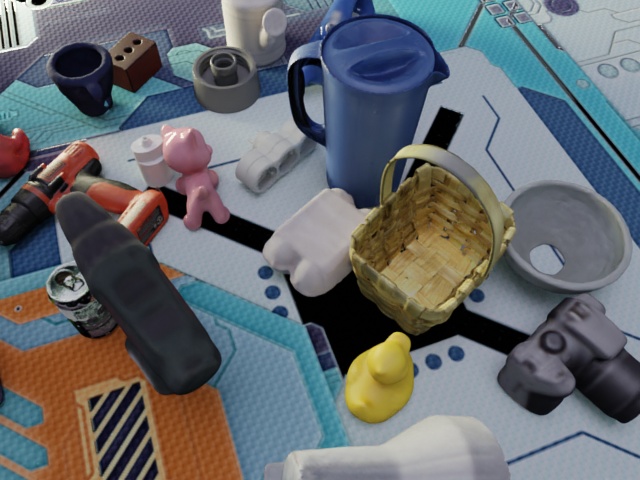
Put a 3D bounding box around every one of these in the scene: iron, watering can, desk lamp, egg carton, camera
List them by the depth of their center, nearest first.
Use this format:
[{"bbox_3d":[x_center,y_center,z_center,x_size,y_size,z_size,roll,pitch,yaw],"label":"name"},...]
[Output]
[{"bbox_3d":[0.044,0.234,0.514,0.203,0.213,0.118,-2,58,-3],"label":"desk lamp"},{"bbox_3d":[0.300,0.144,0.645,0.143,0.101,0.136,-36,65,-21],"label":"camera"},{"bbox_3d":[0.007,0.003,0.742,0.107,0.069,0.150,38,64,20],"label":"egg carton"},{"bbox_3d":[-0.101,-0.378,0.904,0.172,0.194,0.101,37,64,20],"label":"watering can"},{"bbox_3d":[0.044,-0.356,0.926,0.118,0.141,0.258,15,59,8],"label":"iron"}]

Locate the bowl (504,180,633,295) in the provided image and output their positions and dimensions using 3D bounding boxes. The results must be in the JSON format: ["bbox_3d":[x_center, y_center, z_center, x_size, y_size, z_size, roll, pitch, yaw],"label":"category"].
[{"bbox_3d":[0.307,0.007,0.746,0.167,0.075,0.167,1,58,-1],"label":"bowl"}]

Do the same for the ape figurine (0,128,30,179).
[{"bbox_3d":[-0.456,-0.137,0.801,0.078,0.092,0.076,-6,58,-5],"label":"ape figurine"}]

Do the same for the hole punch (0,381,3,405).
[{"bbox_3d":[-0.419,0.152,0.622,0.101,0.091,0.108,-26,62,-17],"label":"hole punch"}]

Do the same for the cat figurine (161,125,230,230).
[{"bbox_3d":[-0.170,-0.096,0.769,0.067,0.118,0.127,-18,60,-12],"label":"cat figurine"}]

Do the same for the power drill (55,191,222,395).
[{"bbox_3d":[-0.185,0.078,0.607,0.076,0.208,0.229,-37,66,-22],"label":"power drill"}]

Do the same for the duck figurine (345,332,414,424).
[{"bbox_3d":[0.070,0.150,0.643,0.077,0.086,0.105,28,61,15],"label":"duck figurine"}]

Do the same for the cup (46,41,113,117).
[{"bbox_3d":[-0.342,-0.225,0.858,0.092,0.095,0.117,-29,63,-18],"label":"cup"}]
